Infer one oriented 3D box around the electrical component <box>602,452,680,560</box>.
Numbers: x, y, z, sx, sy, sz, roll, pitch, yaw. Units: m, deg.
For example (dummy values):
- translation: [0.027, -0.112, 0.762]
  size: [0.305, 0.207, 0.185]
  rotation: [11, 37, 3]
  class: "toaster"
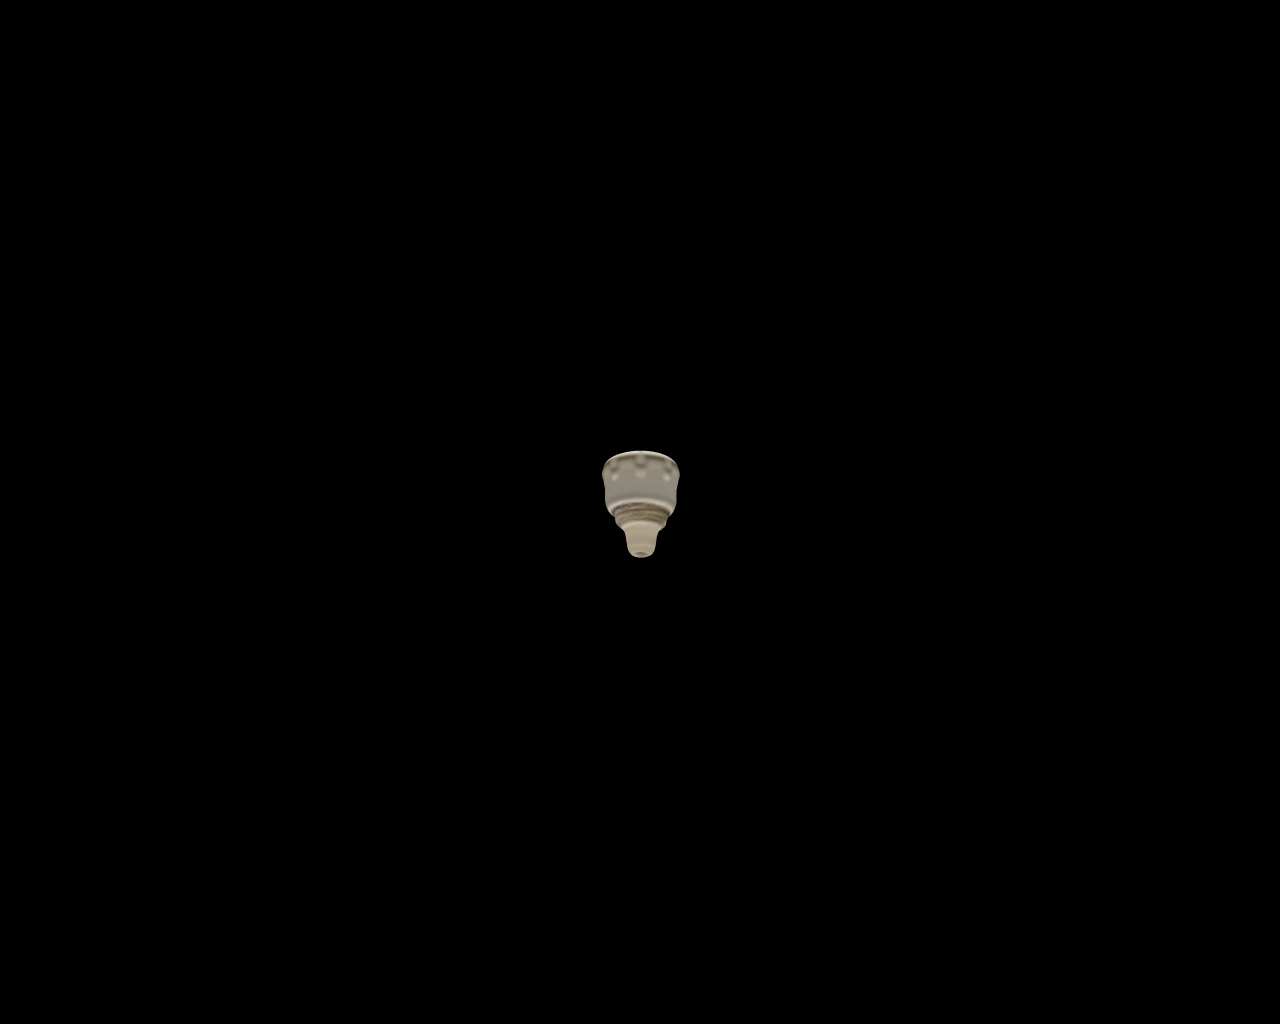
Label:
- translation: [0.001, -0.003, 0.650]
  size: [0.048, 0.062, 0.048]
  rotation: [0, -19, 0]
  class: "electrical component"
